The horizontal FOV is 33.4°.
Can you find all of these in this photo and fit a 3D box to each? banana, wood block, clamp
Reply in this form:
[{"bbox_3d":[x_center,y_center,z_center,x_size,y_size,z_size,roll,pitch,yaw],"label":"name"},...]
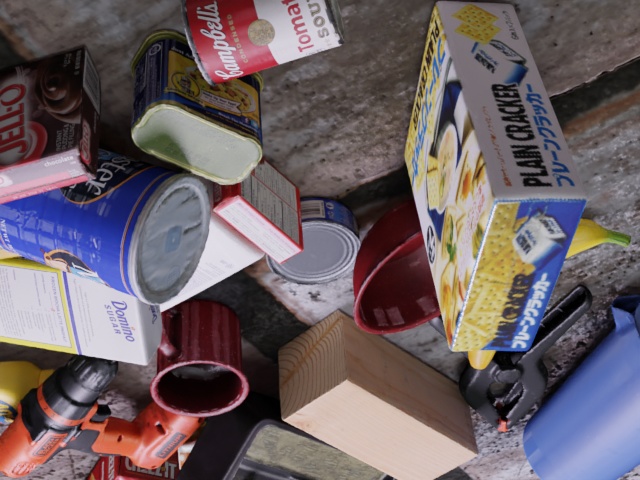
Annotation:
[{"bbox_3d":[0.194,0.041,0.999,0.198,0.070,0.037,-45,168,25],"label":"banana"},{"bbox_3d":[0.061,0.169,1.107,0.091,0.090,0.205,-35,129,28],"label":"wood block"},{"bbox_3d":[0.183,0.126,1.111,0.164,0.036,0.210,0,133,-4],"label":"clamp"}]

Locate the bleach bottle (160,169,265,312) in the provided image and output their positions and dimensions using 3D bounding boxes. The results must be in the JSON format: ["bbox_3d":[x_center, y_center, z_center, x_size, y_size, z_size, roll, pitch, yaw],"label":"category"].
[{"bbox_3d":[-0.169,0.025,0.947,0.251,0.068,0.102,-28,126,27],"label":"bleach bottle"}]

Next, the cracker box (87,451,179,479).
[{"bbox_3d":[-0.198,0.320,1.255,0.164,0.072,0.214,17,132,-24],"label":"cracker box"}]

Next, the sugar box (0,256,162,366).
[{"bbox_3d":[-0.225,0.048,0.914,0.176,0.048,0.093,7,124,12],"label":"sugar box"}]

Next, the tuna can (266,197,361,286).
[{"bbox_3d":[-0.006,0.001,0.958,0.086,0.034,0.086,-3,137,-3],"label":"tuna can"}]

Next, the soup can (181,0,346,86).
[{"bbox_3d":[-0.039,-0.157,0.759,0.102,0.068,0.068,-16,137,10],"label":"soup can"}]

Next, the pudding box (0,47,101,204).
[{"bbox_3d":[-0.209,-0.084,0.786,0.090,0.113,0.039,-14,138,8],"label":"pudding box"}]

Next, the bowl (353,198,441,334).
[{"bbox_3d":[0.087,0.012,0.941,0.162,0.055,0.162,-24,148,-16],"label":"bowl"}]

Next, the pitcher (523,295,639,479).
[{"bbox_3d":[0.325,0.177,1.111,0.144,0.149,0.243,4,141,-26],"label":"pitcher"}]

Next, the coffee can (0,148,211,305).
[{"bbox_3d":[-0.170,-0.019,0.826,0.140,0.102,0.103,18,142,21],"label":"coffee can"}]

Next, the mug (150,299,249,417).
[{"bbox_3d":[-0.122,0.105,1.023,0.093,0.081,0.117,-26,134,20],"label":"mug"}]

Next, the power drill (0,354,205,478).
[{"bbox_3d":[-0.207,0.171,1.063,0.187,0.057,0.185,16,129,-46],"label":"power drill"}]

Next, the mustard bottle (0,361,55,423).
[{"bbox_3d":[-0.341,0.156,1.070,0.191,0.058,0.096,-5,150,-3],"label":"mustard bottle"}]

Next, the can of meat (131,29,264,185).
[{"bbox_3d":[-0.092,-0.098,0.804,0.102,0.084,0.058,22,131,-27],"label":"can of meat"}]

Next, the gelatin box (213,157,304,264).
[{"bbox_3d":[-0.052,-0.033,0.887,0.030,0.073,0.089,-30,132,24],"label":"gelatin box"}]
